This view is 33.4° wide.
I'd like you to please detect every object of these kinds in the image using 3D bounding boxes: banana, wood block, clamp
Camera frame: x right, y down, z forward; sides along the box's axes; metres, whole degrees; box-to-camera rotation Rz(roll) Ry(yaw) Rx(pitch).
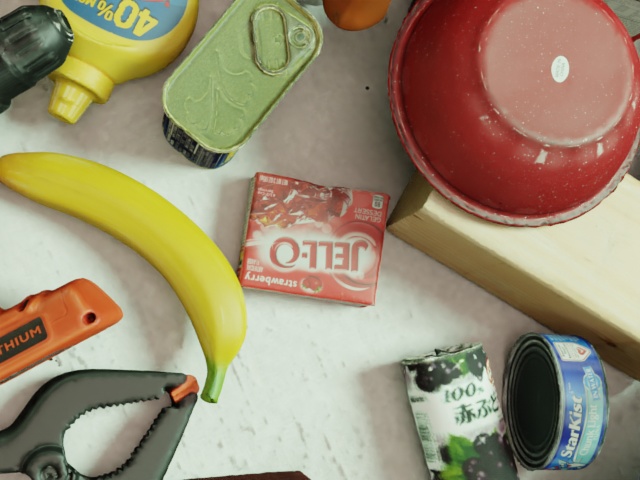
[{"bbox_3d":[-0.107,0.005,0.644,0.198,0.037,0.069,46,61,6],"label":"banana"},{"bbox_3d":[0.158,0.003,0.676,0.206,0.091,0.090,31,78,-7],"label":"wood block"},{"bbox_3d":[-0.169,0.133,0.629,0.209,0.036,0.164,-39,92,-14],"label":"clamp"}]

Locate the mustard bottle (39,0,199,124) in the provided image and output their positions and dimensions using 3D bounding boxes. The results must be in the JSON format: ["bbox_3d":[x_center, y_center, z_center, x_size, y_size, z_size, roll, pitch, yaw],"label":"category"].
[{"bbox_3d":[-0.117,-0.159,0.656,0.096,0.058,0.191,25,81,-6],"label":"mustard bottle"}]

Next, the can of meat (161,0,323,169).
[{"bbox_3d":[-0.051,-0.095,0.649,0.057,0.084,0.102,39,79,-5],"label":"can of meat"}]

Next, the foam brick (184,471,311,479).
[{"bbox_3d":[-0.044,0.171,0.642,0.078,0.051,0.053,-2,86,-11],"label":"foam brick"}]

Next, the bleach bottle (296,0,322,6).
[{"bbox_3d":[0.027,-0.251,0.690,0.102,0.068,0.250,37,81,-6],"label":"bleach bottle"}]

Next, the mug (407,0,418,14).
[{"bbox_3d":[0.102,-0.152,0.684,0.093,0.081,0.117,-41,93,-12],"label":"mug"}]

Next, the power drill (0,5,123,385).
[{"bbox_3d":[-0.189,-0.019,0.608,0.184,0.057,0.187,-29,86,9],"label":"power drill"}]

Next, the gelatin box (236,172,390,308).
[{"bbox_3d":[-0.004,0.001,0.676,0.089,0.030,0.073,10,83,-10],"label":"gelatin box"}]

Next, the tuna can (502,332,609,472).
[{"bbox_3d":[0.146,0.101,0.667,0.033,0.086,0.086,3,84,-13],"label":"tuna can"}]

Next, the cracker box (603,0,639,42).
[{"bbox_3d":[0.214,-0.225,0.645,0.072,0.214,0.164,12,83,-11],"label":"cracker box"}]

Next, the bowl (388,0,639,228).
[{"bbox_3d":[0.123,-0.090,0.605,0.162,0.055,0.162,2,80,-13],"label":"bowl"}]
